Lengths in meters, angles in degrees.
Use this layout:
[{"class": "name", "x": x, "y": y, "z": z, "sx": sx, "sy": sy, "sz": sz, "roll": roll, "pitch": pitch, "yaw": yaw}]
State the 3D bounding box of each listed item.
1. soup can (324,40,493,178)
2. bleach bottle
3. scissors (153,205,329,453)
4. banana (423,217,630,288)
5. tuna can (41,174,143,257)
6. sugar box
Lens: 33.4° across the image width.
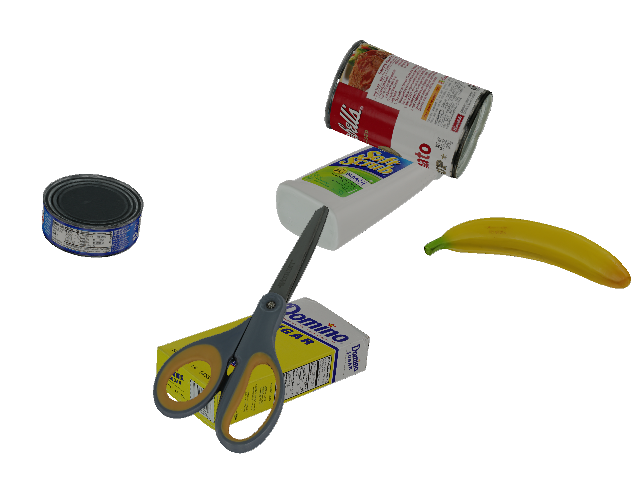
[{"class": "soup can", "x": 0.063, "y": -0.093, "z": 0.761, "sx": 0.102, "sy": 0.068, "sz": 0.068, "roll": 24, "pitch": 6, "yaw": 13}, {"class": "bleach bottle", "x": 0.069, "y": -0.079, "z": 1.281, "sx": 0.103, "sy": 0.068, "sz": 0.250, "roll": 28, "pitch": 45, "yaw": 34}, {"class": "scissors", "x": -0.054, "y": 0.052, "z": 0.731, "sx": 0.096, "sy": 0.201, "sz": 0.016, "roll": 3, "pitch": -38, "yaw": 8}, {"class": "banana", "x": 0.205, "y": 0.010, "z": 1.038, "sx": 0.198, "sy": 0.037, "sz": 0.069, "roll": 8, "pitch": 47, "yaw": 22}, {"class": "tuna can", "x": -0.199, "y": -0.022, "z": 0.929, "sx": 0.086, "sy": 0.034, "sz": 0.086, "roll": 9, "pitch": 32, "yaw": -6}, {"class": "sugar box", "x": -0.050, "y": 0.107, "z": 0.966, "sx": 0.175, "sy": 0.048, "sz": 0.093, "roll": -20, "pitch": 36, "yaw": -38}]
